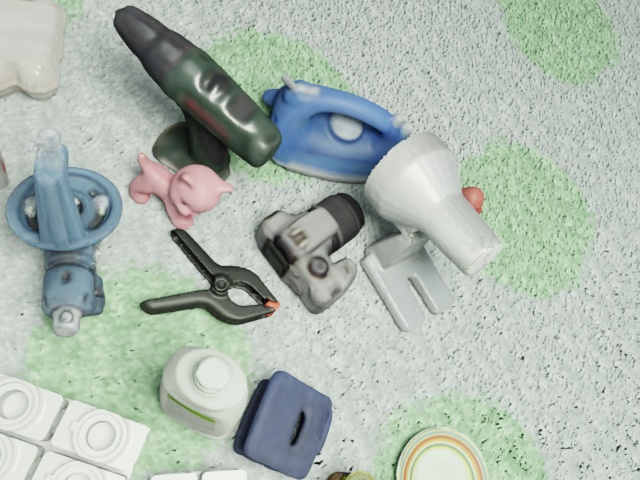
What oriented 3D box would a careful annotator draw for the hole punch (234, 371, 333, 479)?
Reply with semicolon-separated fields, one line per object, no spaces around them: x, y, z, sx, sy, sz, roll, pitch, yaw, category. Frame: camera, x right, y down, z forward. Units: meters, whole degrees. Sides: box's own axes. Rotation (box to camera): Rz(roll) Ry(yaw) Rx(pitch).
-0.037;0.219;0.680;0.101;0.091;0.109;25;65;-6;hole punch

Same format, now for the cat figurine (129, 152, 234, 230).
-0.178;-0.070;0.731;0.128;0.117;0.067;31;65;-4;cat figurine

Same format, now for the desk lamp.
0.136;-0.008;0.749;0.118;0.213;0.203;-27;79;-23;desk lamp

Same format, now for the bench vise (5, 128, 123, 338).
-0.267;-0.011;0.626;0.122;0.219;0.207;-21;77;-22;bench vise

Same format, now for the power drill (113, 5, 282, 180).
-0.158;-0.157;0.719;0.229;0.208;0.076;35;65;-1;power drill

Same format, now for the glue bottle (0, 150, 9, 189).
-0.399;-0.123;0.654;0.037;0.173;0.078;-22;77;-22;glue bottle

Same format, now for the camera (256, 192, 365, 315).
0.007;0.003;0.769;0.137;0.100;0.143;-36;83;-25;camera

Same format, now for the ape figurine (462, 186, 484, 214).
0.210;-0.050;0.854;0.078;0.092;0.076;4;69;-15;ape figurine

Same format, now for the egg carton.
-0.398;-0.259;0.762;0.107;0.069;0.150;1;70;-16;egg carton

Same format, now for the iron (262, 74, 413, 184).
0.043;-0.162;0.818;0.259;0.141;0.118;12;67;-12;iron
